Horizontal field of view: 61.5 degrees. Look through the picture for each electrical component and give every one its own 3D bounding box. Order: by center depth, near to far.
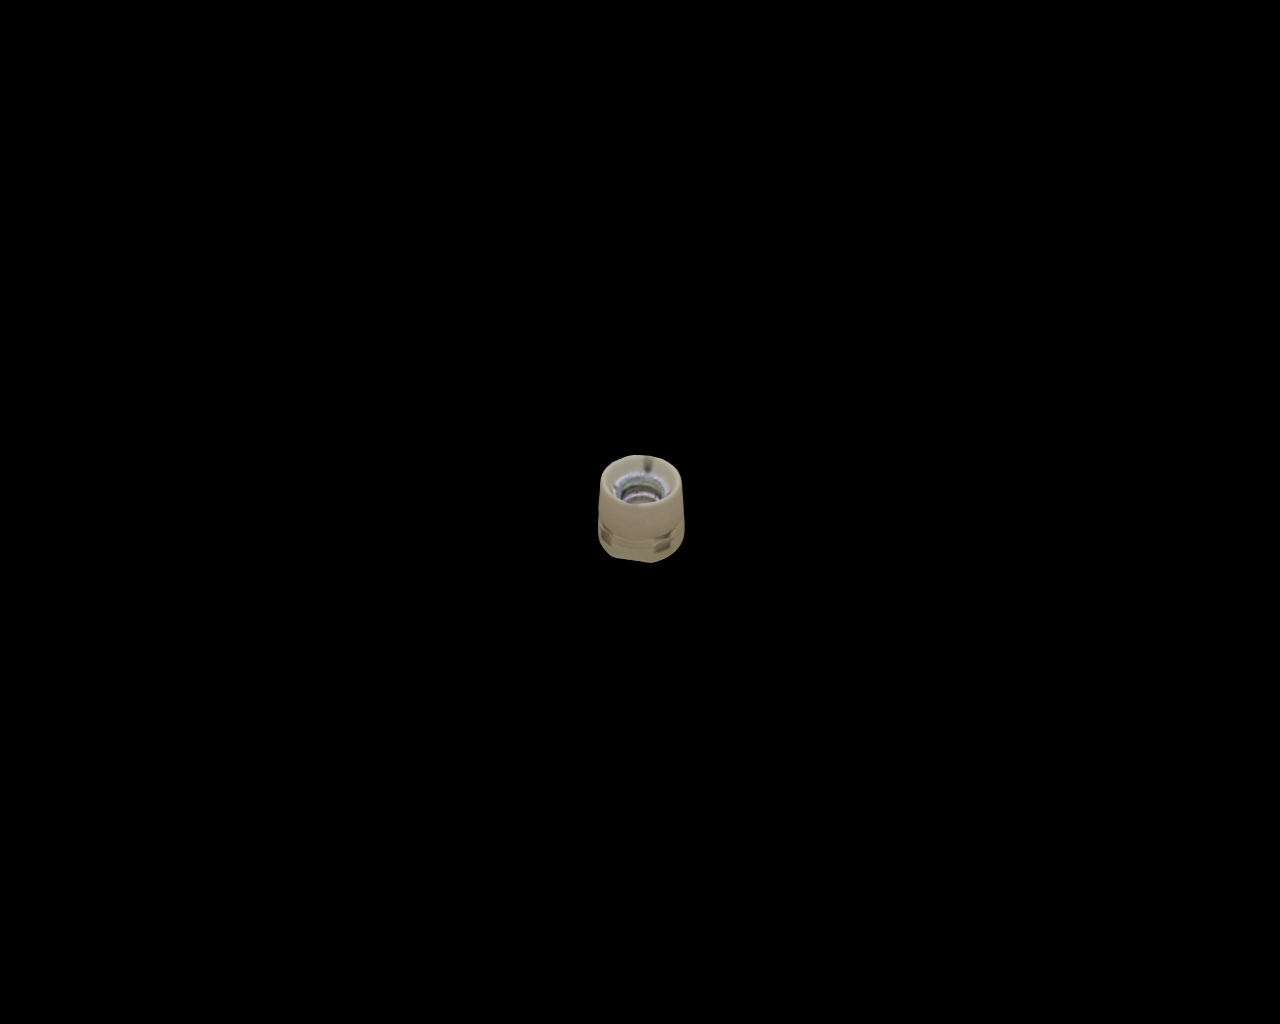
[{"bbox_3d":[0.001,-0.003,0.650,0.055,0.047,0.055,0,43,0],"label":"electrical component"}]
